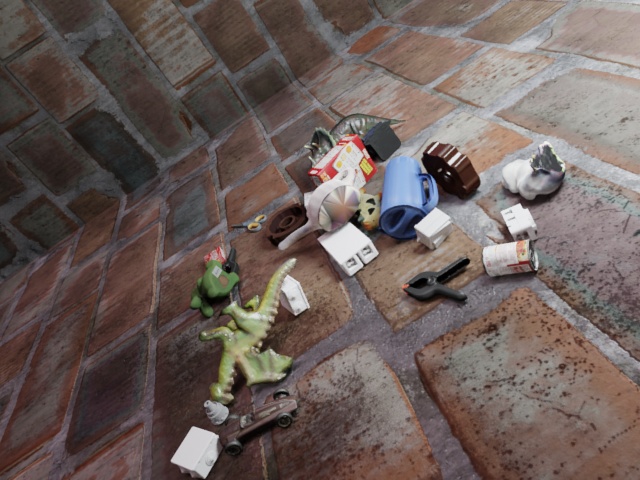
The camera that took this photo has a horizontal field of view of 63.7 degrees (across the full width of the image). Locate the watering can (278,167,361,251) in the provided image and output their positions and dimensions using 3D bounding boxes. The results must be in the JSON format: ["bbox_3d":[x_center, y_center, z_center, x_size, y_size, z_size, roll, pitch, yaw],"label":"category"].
[{"bbox_3d":[0.005,-0.080,1.580,0.348,0.103,0.226,-52,20,-1],"label":"watering can"}]

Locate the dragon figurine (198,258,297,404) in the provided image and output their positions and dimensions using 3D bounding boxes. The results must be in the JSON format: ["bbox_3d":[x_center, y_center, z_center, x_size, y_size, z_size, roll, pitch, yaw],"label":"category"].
[{"bbox_3d":[-0.153,0.257,1.322,0.410,0.120,0.246,-44,62,1],"label":"dragon figurine"}]

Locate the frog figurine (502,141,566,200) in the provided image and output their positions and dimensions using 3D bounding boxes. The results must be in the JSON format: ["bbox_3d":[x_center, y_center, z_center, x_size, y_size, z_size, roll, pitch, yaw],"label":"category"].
[{"bbox_3d":[0.527,-0.156,1.293,0.140,0.122,0.156,-67,5,-31],"label":"frog figurine"}]
